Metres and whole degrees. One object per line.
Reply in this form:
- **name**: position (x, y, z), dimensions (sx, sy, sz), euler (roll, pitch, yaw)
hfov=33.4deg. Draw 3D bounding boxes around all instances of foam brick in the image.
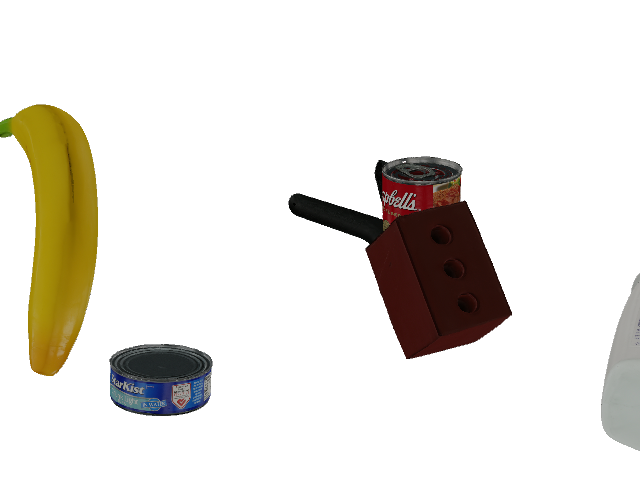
- **foam brick**: position (0.070, 0.025, 0.649), dimensions (0.052, 0.078, 0.051), euler (-13, -16, -26)

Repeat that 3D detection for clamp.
- **clamp**: position (0.075, -0.010, 1.218), dimensions (0.164, 0.036, 0.210), euler (-18, 51, -36)

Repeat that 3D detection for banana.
- **banana**: position (-0.158, -0.017, 0.636), dimensions (0.037, 0.198, 0.070), euler (11, -45, -35)

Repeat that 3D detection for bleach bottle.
- **bleach bottle**: position (0.264, 0.068, 0.754), dimensions (0.103, 0.068, 0.250), euler (11, 22, 20)

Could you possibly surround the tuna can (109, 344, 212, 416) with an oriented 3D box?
- **tuna can**: position (-0.134, 0.117, 0.897), dimensions (0.086, 0.034, 0.086), euler (4, 13, -1)

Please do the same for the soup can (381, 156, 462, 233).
- **soup can**: position (0.087, -0.014, 0.919), dimensions (0.068, 0.102, 0.068), euler (-2, 22, 0)
